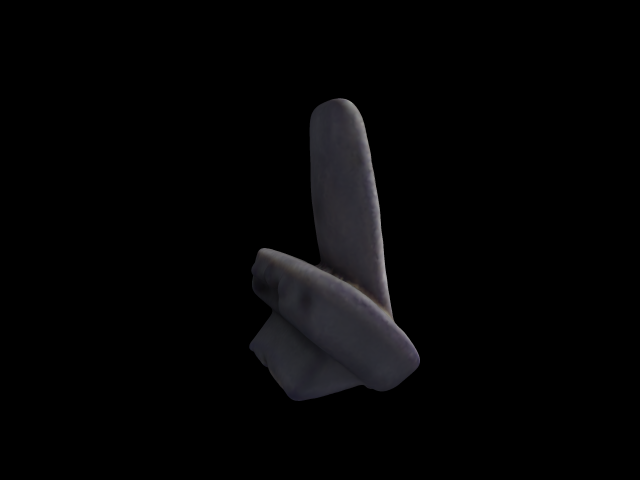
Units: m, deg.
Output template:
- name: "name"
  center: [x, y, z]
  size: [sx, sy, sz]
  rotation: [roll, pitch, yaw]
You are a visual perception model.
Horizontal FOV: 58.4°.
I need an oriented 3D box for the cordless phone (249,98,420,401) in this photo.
- name: "cordless phone"
  center: [0.004, 0.001, 0.400]
  size: [0.094, 0.185, 0.147]
  rotation: [-3, 7, -25]
